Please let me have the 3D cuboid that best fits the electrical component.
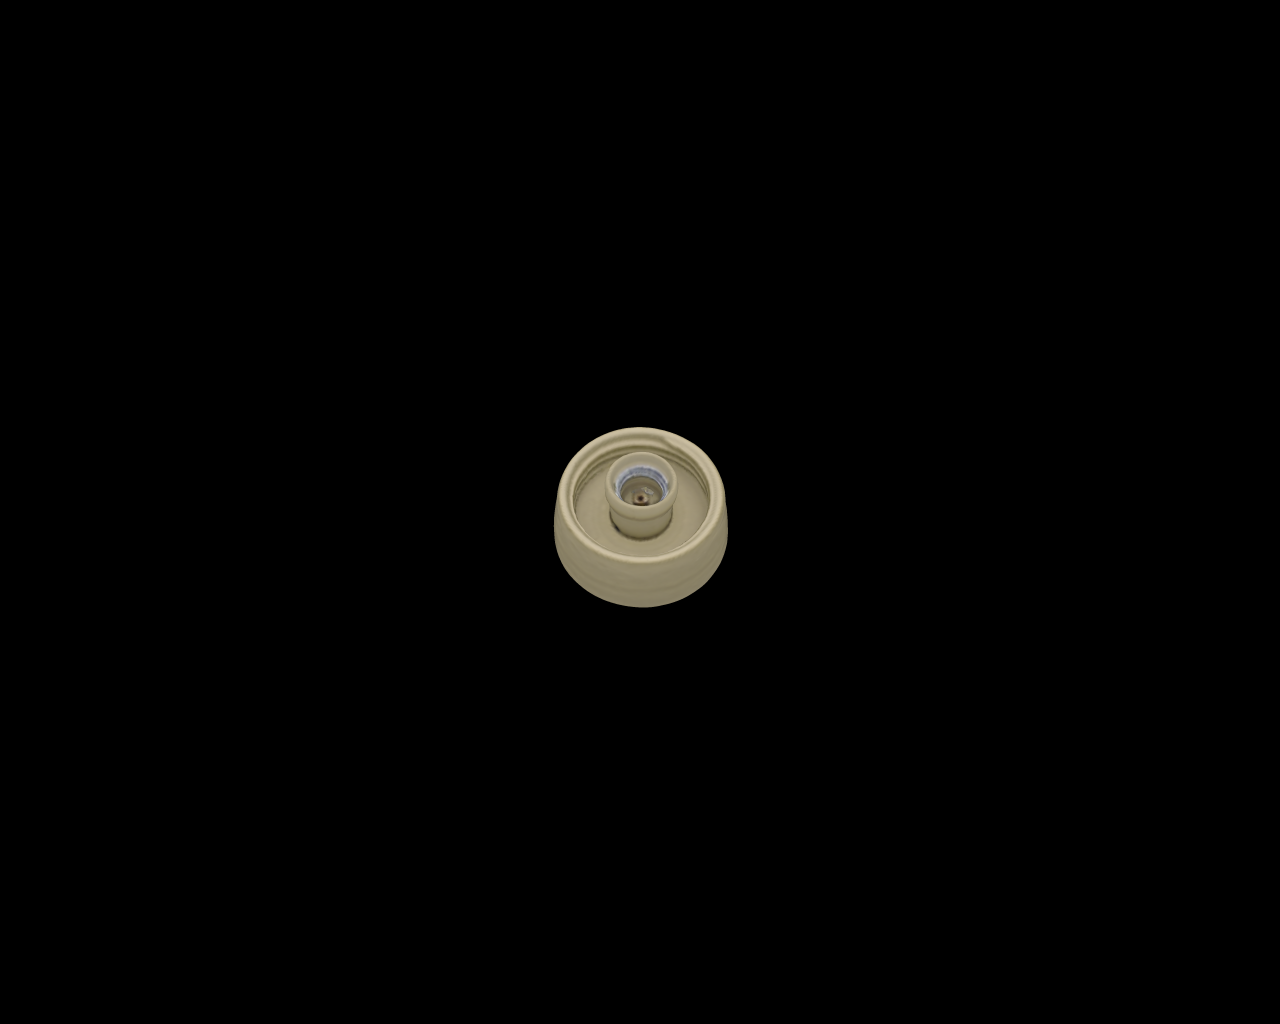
[{"bbox_3d":[0.001,-0.003,0.650,0.108,0.108,0.060,0,-33,0],"label":"electrical component"}]
